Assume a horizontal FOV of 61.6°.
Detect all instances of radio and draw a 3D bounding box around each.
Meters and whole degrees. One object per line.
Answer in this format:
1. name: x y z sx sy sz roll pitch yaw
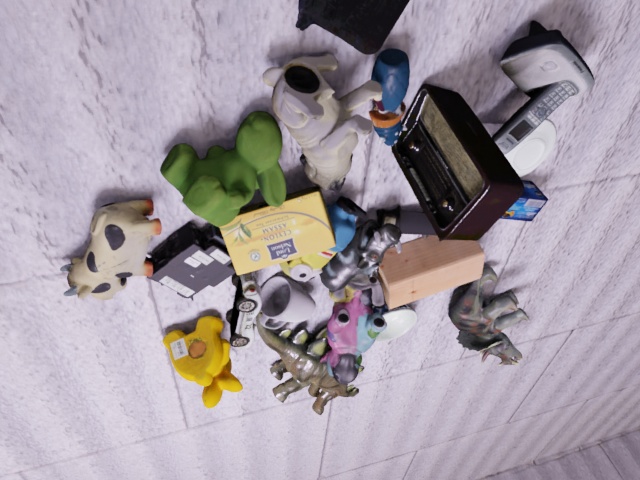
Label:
1. radio: 0.195 -0.115 0.810 0.073 0.230 0.131 4 137 -26

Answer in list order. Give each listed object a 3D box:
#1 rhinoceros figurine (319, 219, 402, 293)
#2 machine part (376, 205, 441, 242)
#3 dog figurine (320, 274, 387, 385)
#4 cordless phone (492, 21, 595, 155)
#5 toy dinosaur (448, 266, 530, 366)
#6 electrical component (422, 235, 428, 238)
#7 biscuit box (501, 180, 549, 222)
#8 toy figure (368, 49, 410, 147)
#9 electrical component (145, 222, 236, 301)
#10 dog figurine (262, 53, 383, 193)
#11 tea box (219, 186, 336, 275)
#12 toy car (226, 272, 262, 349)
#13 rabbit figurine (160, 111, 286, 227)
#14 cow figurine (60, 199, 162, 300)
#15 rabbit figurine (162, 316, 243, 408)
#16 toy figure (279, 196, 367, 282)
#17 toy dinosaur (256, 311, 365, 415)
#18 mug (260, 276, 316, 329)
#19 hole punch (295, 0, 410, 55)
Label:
1. rhinoceros figurine: 0.068 0.026 0.994 0.073 0.112 0.190 23 130 -38
2. machine part: 0.175 -0.027 1.026 0.139 0.039 0.084 1 129 2
3. dog figurine: 0.059 0.187 1.117 0.108 0.192 0.219 6 139 -8
4. cordless phone: 0.317 -0.226 0.839 0.146 0.089 0.184 22 119 -40
5. toy dinosaur: 0.385 0.179 1.312 0.192 0.131 0.404 -37 132 16
6. electrical component: 0.230 -0.044 1.060 0.063 0.021 0.093 -13 139 -11
7. biscuit box: 0.342 -0.082 1.038 0.202 0.063 0.059 3 132 -28
8. toy figure: 0.104 -0.206 0.799 0.064 0.058 0.154 -10 143 -6
9. electrical component: -0.210 0.033 0.916 0.134 0.058 0.114 -33 141 11
10. dog figurine: -0.016 -0.156 0.780 0.172 0.121 0.190 31 146 -4
11. tea box: -0.067 -0.017 0.871 0.170 0.068 0.098 -18 104 5
12. toy car: -0.147 0.136 1.043 0.056 0.074 0.201 -1 136 -19
13. rabbit figurine: -0.111 -0.100 0.776 0.170 0.121 0.159 -45 141 3
14. cow figurine: -0.327 0.025 0.833 0.127 0.086 0.194 -1 138 -32
15. rabbit figurine: -0.218 0.249 1.096 0.122 0.162 0.173 -31 158 -8
16. toy figure: 0.001 -0.002 0.958 0.082 0.089 0.180 30 109 -28
17. toy dinosaur: -0.024 0.283 1.247 0.198 0.105 0.470 -42 134 11
18. mug: -0.063 0.134 1.070 0.107 0.081 0.109 25 99 -49
19. hole punch: 0.048 -0.306 0.656 0.116 0.092 0.142 30 126 -10
